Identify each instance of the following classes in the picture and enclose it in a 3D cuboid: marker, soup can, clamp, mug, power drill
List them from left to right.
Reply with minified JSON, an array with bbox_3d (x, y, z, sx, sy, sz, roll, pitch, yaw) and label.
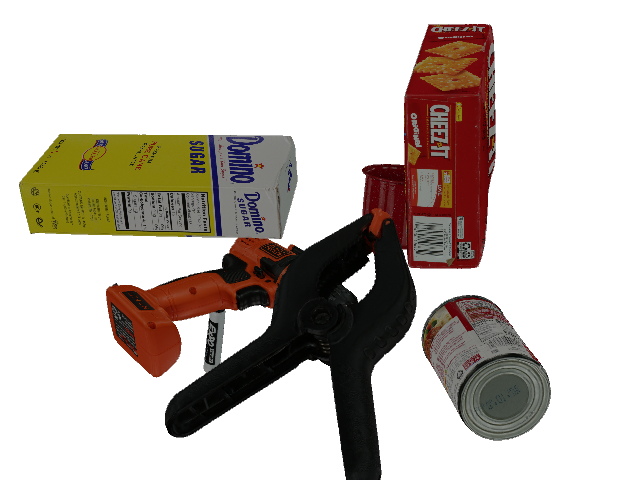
[{"bbox_3d":[-0.117,0.101,1.197,0.020,0.121,0.020,6,36,-5],"label":"marker"},{"bbox_3d":[-0.081,0.058,0.947,0.187,0.057,0.185,-17,25,-29],"label":"power drill"},{"bbox_3d":[0.010,0.058,0.572,0.120,0.171,0.039,27,-26,22],"label":"clamp"},{"bbox_3d":[0.100,-0.040,1.239,0.117,0.081,0.093,-8,21,-39],"label":"mug"},{"bbox_3d":[0.119,0.090,0.772,0.068,0.068,0.102,0,21,-9],"label":"soup can"}]

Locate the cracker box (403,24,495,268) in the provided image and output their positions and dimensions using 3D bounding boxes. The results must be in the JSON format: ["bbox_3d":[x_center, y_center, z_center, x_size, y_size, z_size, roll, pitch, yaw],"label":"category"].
[{"bbox_3d":[0.124,-0.094,0.987,0.072,0.164,0.213,2,27,12],"label":"cracker box"}]

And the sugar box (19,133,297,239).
[{"bbox_3d":[-0.108,-0.040,0.743,0.176,0.048,0.093,-1,28,7],"label":"sugar box"}]
